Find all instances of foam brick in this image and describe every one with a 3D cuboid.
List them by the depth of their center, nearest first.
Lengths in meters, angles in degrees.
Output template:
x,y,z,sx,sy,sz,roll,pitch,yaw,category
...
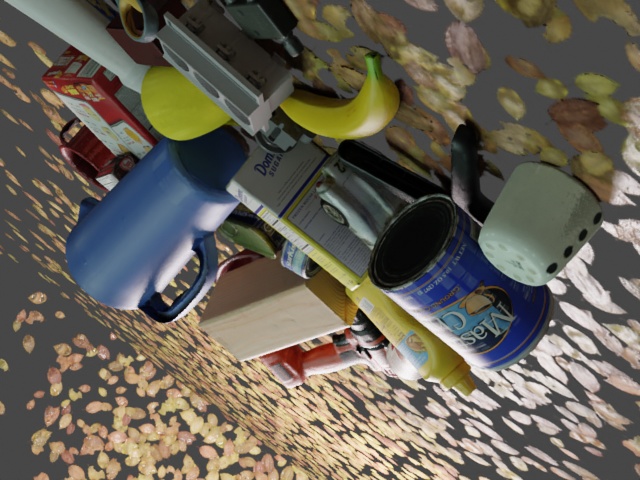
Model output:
x,y,z,sx,sy,sz,roll,pitch,yaw,category
-0.167,-0.212,1.080,0.078,0.051,0.053,15,152,49,foam brick

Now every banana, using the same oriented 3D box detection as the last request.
x,y,z,sx,sy,sz,roll,pitch,yaw,category
0.022,-0.124,0.975,0.198,0.037,0.069,-8,107,62,banana

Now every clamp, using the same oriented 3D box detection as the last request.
x,y,z,sx,sy,sz,roll,pitch,yaw,category
0.131,-0.032,0.984,0.209,0.036,0.165,42,156,-23,clamp

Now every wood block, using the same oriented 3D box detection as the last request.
x,y,z,sx,sy,sz,roll,pitch,yaw,category
-0.049,0.077,1.374,0.207,0.090,0.090,-22,124,41,wood block

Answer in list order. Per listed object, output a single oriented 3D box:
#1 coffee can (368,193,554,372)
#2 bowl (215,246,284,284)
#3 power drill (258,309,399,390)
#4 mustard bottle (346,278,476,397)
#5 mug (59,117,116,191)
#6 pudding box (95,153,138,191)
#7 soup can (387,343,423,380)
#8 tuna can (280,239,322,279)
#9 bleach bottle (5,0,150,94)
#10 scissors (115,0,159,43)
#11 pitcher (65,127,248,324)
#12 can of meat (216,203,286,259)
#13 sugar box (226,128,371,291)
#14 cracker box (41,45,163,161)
x,y,z,sx,sy,sz,roll,pitch,yaw,category
0.127,0.039,0.957,0.140,0.102,0.103,39,163,-27,coffee can
-0.061,0.056,1.474,0.162,0.055,0.162,14,141,11,bowl
0.012,0.139,1.453,0.188,0.057,0.184,-12,138,23,power drill
0.113,0.108,1.256,0.192,0.058,0.096,49,158,11,mustard bottle
-0.309,-0.133,1.483,0.117,0.081,0.093,30,160,22,mug
-0.225,-0.059,1.358,0.113,0.039,0.090,44,163,-18,pudding box
0.123,0.136,1.355,0.068,0.068,0.102,35,162,8,soup can
-0.008,0.002,1.246,0.034,0.086,0.086,30,161,17,tuna can
-0.245,-0.231,1.148,0.250,0.068,0.102,36,-167,-18,bleach bottle
-0.197,-0.264,1.047,0.202,0.016,0.096,52,134,42,scissors
-0.177,-0.021,1.224,0.149,0.145,0.243,25,137,-25,pitcher
-0.070,-0.035,1.273,0.102,0.084,0.057,20,155,42,can of meat
-0.003,-0.037,1.132,0.176,0.093,0.048,39,161,-2,sugar box
-0.219,-0.145,1.308,0.213,0.072,0.164,47,161,-31,cracker box
